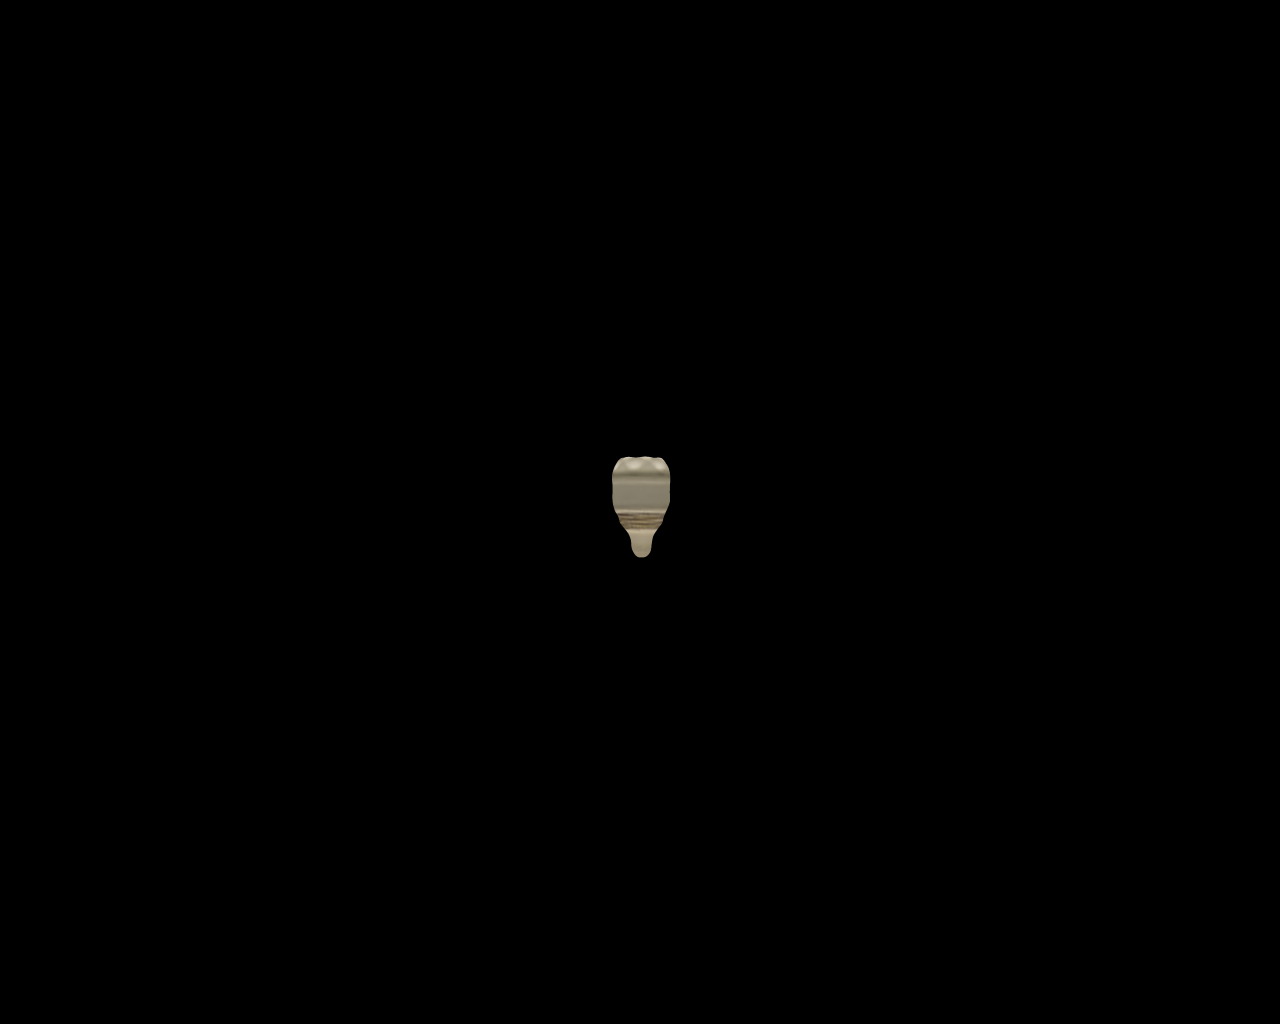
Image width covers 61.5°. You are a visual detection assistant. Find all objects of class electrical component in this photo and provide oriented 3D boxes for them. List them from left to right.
[{"bbox_3d":[0.001,-0.003,0.650,0.035,0.061,0.035,0,0,0],"label":"electrical component"}]
